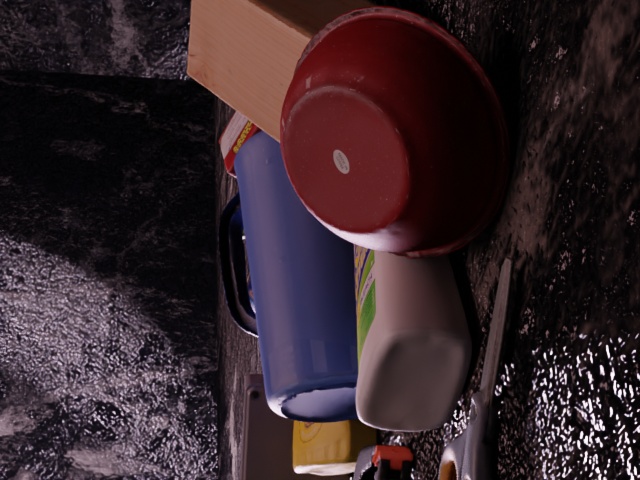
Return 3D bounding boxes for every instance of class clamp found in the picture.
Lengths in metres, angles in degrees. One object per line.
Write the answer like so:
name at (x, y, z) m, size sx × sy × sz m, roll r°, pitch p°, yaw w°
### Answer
clamp at (0.038, 0.231, 0.891) m, size 0.164 × 0.036 × 0.210 m, roll -99°, pitch 16°, yaw -53°

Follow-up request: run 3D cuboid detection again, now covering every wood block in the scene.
wood block at (-0.002, -0.126, 0.767) m, size 0.206 × 0.090 × 0.091 m, roll 39°, pitch 134°, yaw 40°

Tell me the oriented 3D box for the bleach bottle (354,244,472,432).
bleach bottle at (0.054, 0.009, 0.770) m, size 0.251 × 0.068 × 0.103 m, roll -95°, pitch 12°, yaw -49°

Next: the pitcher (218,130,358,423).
pitcher at (-0.009, 0.032, 0.926) m, size 0.149 × 0.145 × 0.243 m, roll 107°, pitch 160°, yaw -61°

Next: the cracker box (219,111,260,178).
cracker box at (-0.041, -0.145, 1.192) m, size 0.164 × 0.072 × 0.214 m, roll -58°, pitch 15°, yaw 8°

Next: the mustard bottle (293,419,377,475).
mustard bottle at (0.012, 0.117, 0.991) m, size 0.096 × 0.058 × 0.191 m, roll -29°, pitch 55°, yaw 54°

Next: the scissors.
scissors at (0.093, 0.105, 0.644) m, size 0.096 × 0.016 × 0.202 m, roll -143°, pitch 56°, yaw -79°

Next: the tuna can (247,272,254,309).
tuna can at (-0.067, 0.047, 1.224) m, size 0.086 × 0.033 × 0.086 m, roll -164°, pitch 92°, yaw -87°

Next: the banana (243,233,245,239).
banana at (-0.014, 0.035, 1.149) m, size 0.198 × 0.069 × 0.037 m, roll 47°, pitch 160°, yaw 47°

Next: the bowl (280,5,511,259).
bowl at (0.030, -0.055, 0.639) m, size 0.055 × 0.162 × 0.162 m, roll -31°, pitch -42°, yaw -45°
